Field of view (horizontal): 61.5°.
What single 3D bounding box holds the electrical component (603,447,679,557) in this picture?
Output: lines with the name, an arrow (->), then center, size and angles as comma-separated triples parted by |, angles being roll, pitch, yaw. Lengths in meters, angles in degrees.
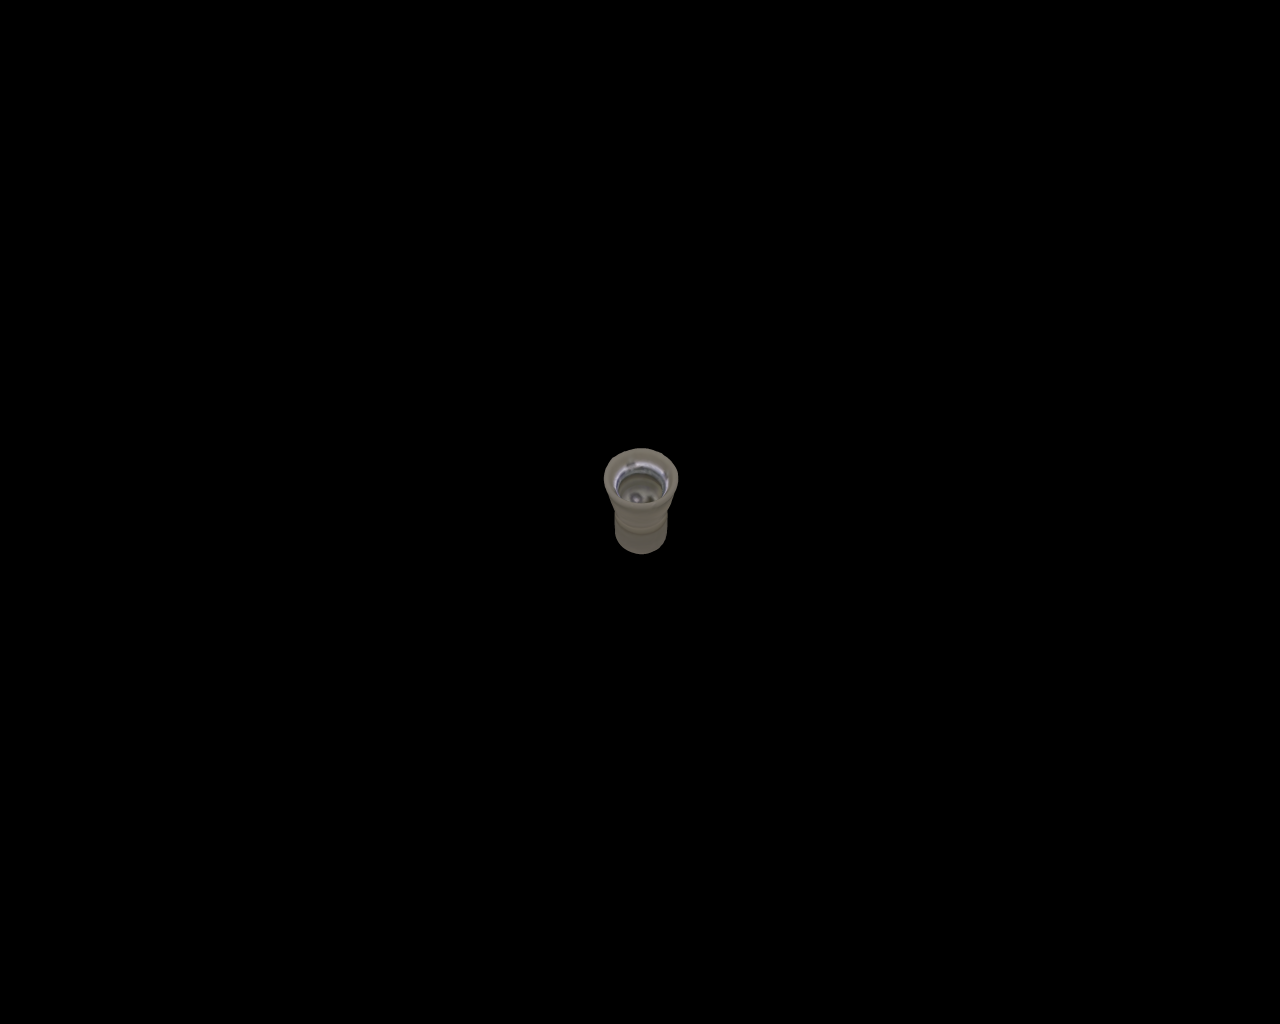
electrical component -> 0.001, -0.003, 0.650 | 0.044, 0.044, 0.065 | 0, -35, 0
